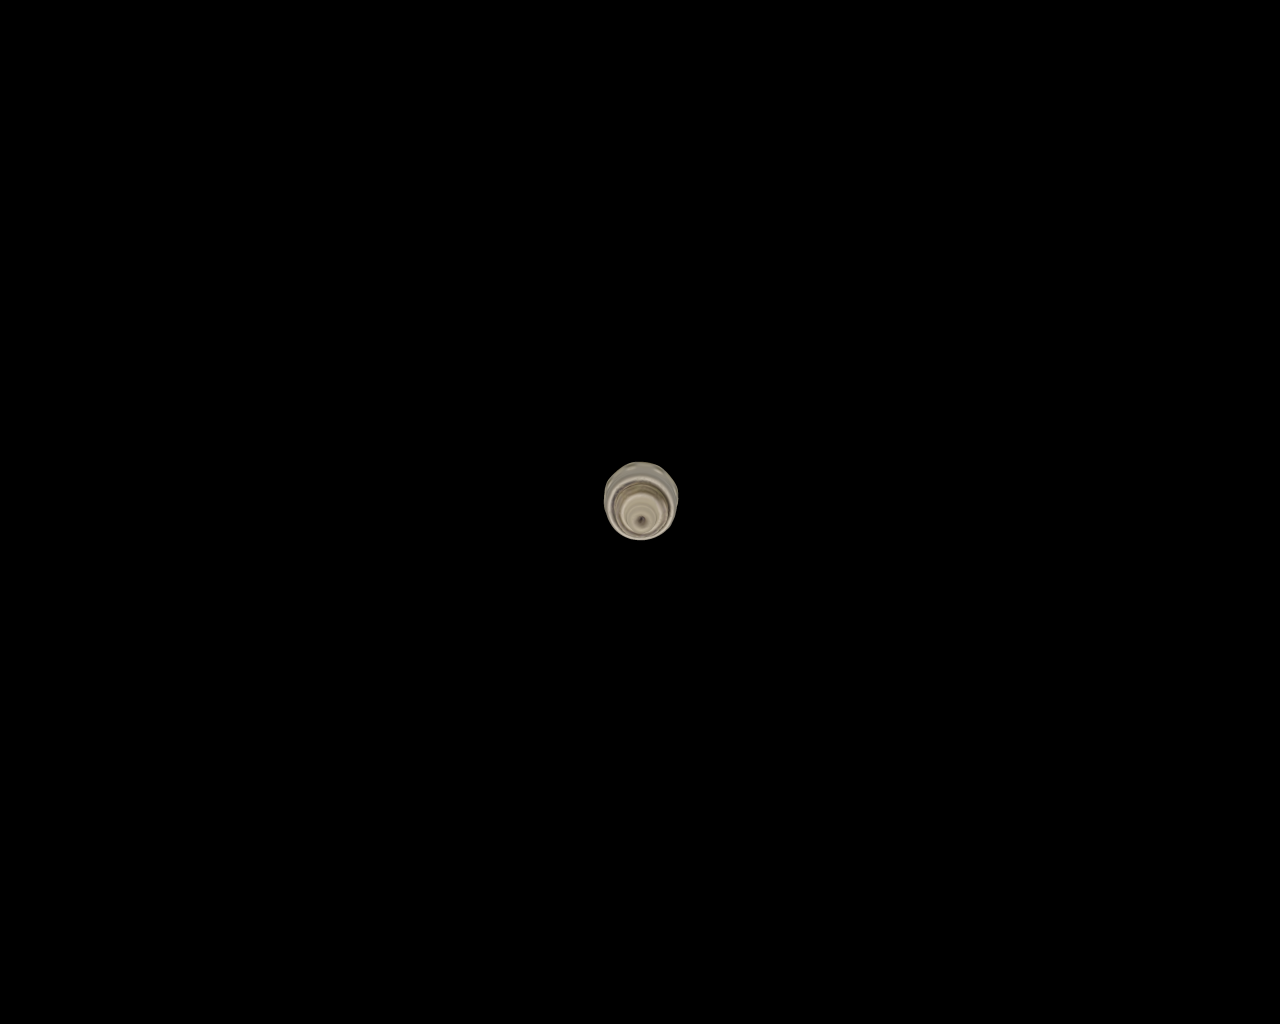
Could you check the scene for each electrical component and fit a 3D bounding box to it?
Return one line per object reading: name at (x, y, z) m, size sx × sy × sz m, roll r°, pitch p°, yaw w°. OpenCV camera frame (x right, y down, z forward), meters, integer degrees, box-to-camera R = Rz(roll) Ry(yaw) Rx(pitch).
electrical component at (0.001, -0.003, 0.650) m, size 0.048 × 0.048 × 0.062 m, roll 0°, pitch 16°, yaw 0°
